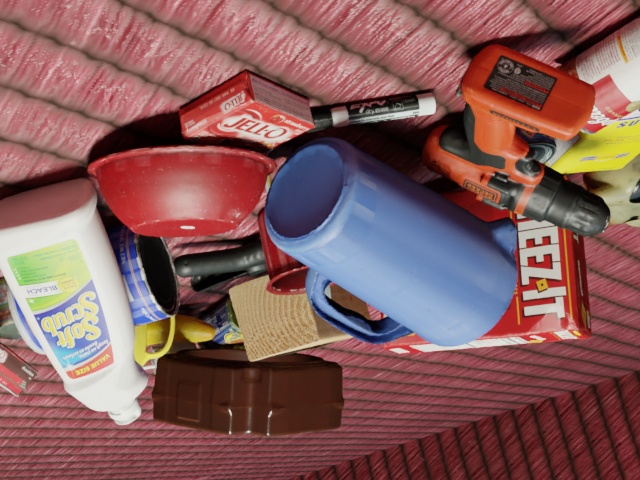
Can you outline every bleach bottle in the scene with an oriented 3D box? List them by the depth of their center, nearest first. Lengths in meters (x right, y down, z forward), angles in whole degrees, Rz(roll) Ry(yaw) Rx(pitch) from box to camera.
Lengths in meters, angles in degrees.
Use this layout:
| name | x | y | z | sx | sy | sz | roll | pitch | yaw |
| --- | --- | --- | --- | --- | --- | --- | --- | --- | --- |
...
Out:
| name | x | y | z | sx | sy | sz | roll | pitch | yaw |
| --- | --- | --- | --- | --- | --- | --- | --- | --- | --- |
| bleach bottle | -0.212 | 0.069 | 0.977 | 0.102 | 0.068 | 0.251 | -13 | 123 | 6 |

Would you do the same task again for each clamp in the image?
| name | x | y | z | sx | sy | sz | roll | pitch | yaw |
| --- | --- | --- | --- | --- | --- | --- | --- | --- | --- |
| clamp | -0.079 | 0.024 | 1.202 | 0.171 | 0.039 | 0.120 | -11 | 173 | -7 |

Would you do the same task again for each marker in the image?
| name | x | y | z | sx | sy | sz | roll | pitch | yaw |
| --- | --- | --- | --- | --- | --- | --- | --- | --- | --- |
| marker | 0.040 | -0.110 | 0.921 | 0.121 | 0.020 | 0.020 | -10 | 161 | -11 |

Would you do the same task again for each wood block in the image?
| name | x | y | z | sx | sy | sz | roll | pitch | yaw |
| --- | --- | --- | --- | --- | --- | --- | --- | --- | --- |
| wood block | -0.017 | 0.085 | 1.282 | 0.091 | 0.090 | 0.205 | -19 | 172 | 19 |

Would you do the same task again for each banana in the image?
| name | x | y | z | sx | sy | sz | roll | pitch | yaw |
| --- | --- | --- | --- | --- | --- | --- | --- | --- | --- |
| banana | -0.230 | 0.133 | 1.378 | 0.198 | 0.069 | 0.037 | -27 | -163 | 17 |

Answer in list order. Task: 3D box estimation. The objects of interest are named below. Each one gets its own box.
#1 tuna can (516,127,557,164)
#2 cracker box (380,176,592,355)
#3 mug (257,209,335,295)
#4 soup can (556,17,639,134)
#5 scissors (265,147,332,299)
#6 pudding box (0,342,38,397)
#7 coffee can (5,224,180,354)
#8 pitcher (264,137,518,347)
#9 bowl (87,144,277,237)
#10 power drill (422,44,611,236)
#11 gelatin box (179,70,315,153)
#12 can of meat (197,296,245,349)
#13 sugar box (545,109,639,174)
| name | x | y | z | sx | sy | sz | roll | pitch | yaw |
| --- | --- | --- | --- | --- | --- | --- | --- | --- | --- |
| tuna can | 0.189 | -0.092 | 1.056 | 0.086 | 0.034 | 0.086 | -12 | 162 | -4 |
| cracker box | 0.168 | 0.030 | 1.129 | 0.214 | 0.164 | 0.072 | -8 | 166 | 24 |
| mug | -0.007 | 0.001 | 1.114 | 0.117 | 0.081 | 0.093 | -14 | 162 | 2 |
| soup can | 0.258 | -0.143 | 0.903 | 0.068 | 0.068 | 0.102 | 5 | 153 | -45 |
| scissors | 0.009 | -0.018 | 1.025 | 0.096 | 0.016 | 0.201 | -30 | 129 | -1 |
| pudding box | -0.363 | 0.112 | 1.125 | 0.114 | 0.039 | 0.090 | 24 | 160 | 31 |
| coffee can | -0.223 | 0.046 | 1.058 | 0.140 | 0.103 | 0.102 | -17 | 161 | 9 |
| pitcher | 0.058 | 0.009 | 0.982 | 0.145 | 0.149 | 0.242 | 5 | 163 | 45 |
| bowl | -0.116 | -0.036 | 0.913 | 0.162 | 0.055 | 0.162 | -3 | 171 | -1 |
| power drill | 0.181 | -0.079 | 0.928 | 0.184 | 0.057 | 0.188 | 24 | 158 | 10 |
| gelatin box | -0.059 | -0.098 | 0.867 | 0.073 | 0.030 | 0.089 | -24 | 159 | 29 |
| can of meat | -0.101 | 0.110 | 1.409 | 0.101 | 0.057 | 0.084 | 2 | 154 | -38 |
| sugar box | 0.294 | -0.121 | 1.027 | 0.093 | 0.048 | 0.176 | -7 | 162 | -19 |
